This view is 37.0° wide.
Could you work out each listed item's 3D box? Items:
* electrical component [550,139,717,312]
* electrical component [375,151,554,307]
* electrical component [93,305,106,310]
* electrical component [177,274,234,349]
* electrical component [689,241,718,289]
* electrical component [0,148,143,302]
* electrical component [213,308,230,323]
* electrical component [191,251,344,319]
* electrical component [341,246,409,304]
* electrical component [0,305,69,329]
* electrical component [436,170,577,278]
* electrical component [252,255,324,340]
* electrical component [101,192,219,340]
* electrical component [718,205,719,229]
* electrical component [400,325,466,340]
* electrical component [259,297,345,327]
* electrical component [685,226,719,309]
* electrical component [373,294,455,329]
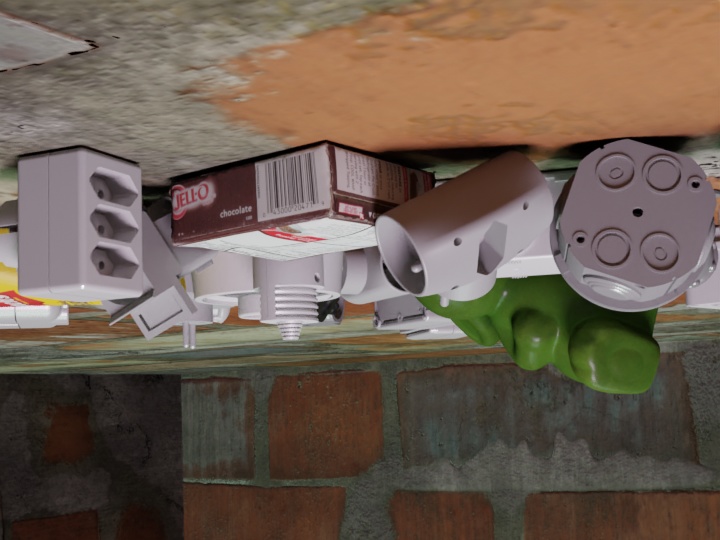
[{"bbox_3d":[0.135,-0.022,0.532,0.080,0.080,0.051,-3,168,8],"label":"electrical component"},{"bbox_3d":[0.051,-0.011,0.534,0.077,0.043,0.079,-28,144,-20],"label":"electrical component"},{"bbox_3d":[-0.188,0.007,0.800,0.043,0.043,0.081,-2,173,-6],"label":"electrical component"},{"bbox_3d":[-0.131,0.023,0.820,0.052,0.073,0.138,-3,173,6],"label":"electrical component"},{"bbox_3d":[0.227,-0.015,0.762,0.048,0.048,0.062,-5,166,22],"label":"electrical component"},{"bbox_3d":[-0.150,-0.018,0.520,0.077,0.065,0.047,-5,172,24],"label":"electrical component"},{"bbox_3d":[-0.140,0.019,0.913,0.062,0.048,0.048,6,172,-9],"label":"electrical component"},{"bbox_3d":[-0.063,0.002,0.728,0.108,0.060,0.108,-2,173,0],"label":"electrical component"},{"bbox_3d":[0.000,0.000,0.801,0.079,0.043,0.077,2,172,-28],"label":"electrical component"},{"bbox_3d":[-0.243,0.013,0.784,0.059,0.053,0.095,0,172,-15],"label":"electrical component"},{"bbox_3d":[0.090,-0.023,0.627,0.100,0.048,0.100,-4,173,12],"label":"electrical component"},{"bbox_3d":[-0.043,0.002,0.652,0.043,0.081,0.043,-2,173,0],"label":"electrical component"},{"bbox_3d":[-0.114,-0.009,0.578,0.042,0.081,0.064,-28,-174,40],"label":"electrical component"},{"bbox_3d":[0.209,-0.030,0.496,0.080,0.080,0.051,-4,167,15],"label":"electrical component"},{"bbox_3d":[0.075,0.030,0.989,0.061,0.061,0.096,0,173,-14],"label":"electrical component"},{"bbox_3d":[-0.047,0.022,0.929,0.056,0.050,0.089,-4,173,14],"label":"electrical component"},{"bbox_3d":[0.306,-0.002,0.831,0.078,0.057,0.113,-9,170,43],"label":"electrical component"},{"bbox_3d":[0.058,0.013,0.847,0.061,0.061,0.096,2,172,-29],"label":"electrical component"}]
